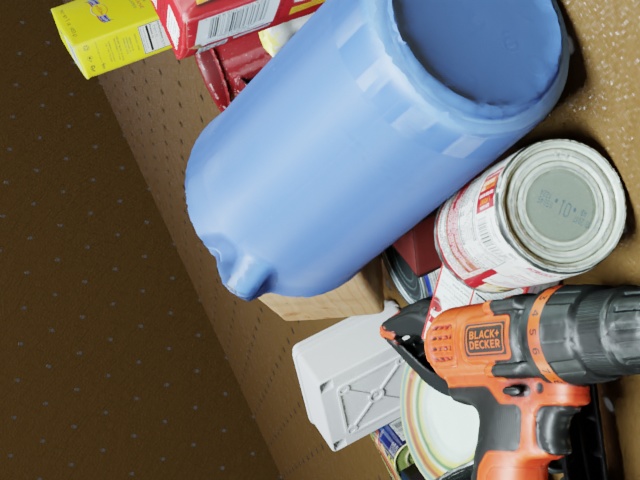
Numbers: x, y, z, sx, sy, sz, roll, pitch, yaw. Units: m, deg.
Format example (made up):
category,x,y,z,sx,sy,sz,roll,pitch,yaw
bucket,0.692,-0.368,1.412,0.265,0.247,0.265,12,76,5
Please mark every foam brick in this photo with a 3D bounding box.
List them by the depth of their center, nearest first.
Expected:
category,x,y,z,sx,sy,sz,roll,pitch,yaw
foam brick,0.068,-0.024,0.724,0.078,0.053,0.051,53,162,44

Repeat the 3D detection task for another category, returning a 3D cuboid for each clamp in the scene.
category,x,y,z,sx,sy,sz,roll,pitch,yaw
clamp,0.166,0.171,0.653,0.210,0.036,0.164,65,-164,-70
clamp,0.104,0.078,0.735,0.172,0.039,0.120,30,137,40

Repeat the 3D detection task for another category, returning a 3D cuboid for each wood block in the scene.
category,x,y,z,sx,sy,sz,roll,pitch,yaw
wood block,-0.005,0.001,0.823,0.206,0.090,0.091,56,-150,-74

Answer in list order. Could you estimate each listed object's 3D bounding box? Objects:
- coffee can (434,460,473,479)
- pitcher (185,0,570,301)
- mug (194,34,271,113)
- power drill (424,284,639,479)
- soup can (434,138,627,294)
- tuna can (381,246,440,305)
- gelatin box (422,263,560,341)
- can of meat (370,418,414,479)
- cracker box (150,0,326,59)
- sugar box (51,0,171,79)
category,x,y,z,sx,sy,sz,roll,pitch,yaw
coffee can,0.138,0.243,0.783,0.140,0.102,0.103,64,168,-6
pitcher,0.027,-0.070,0.580,0.243,0.144,0.149,-38,65,60
mug,-0.057,-0.159,0.930,0.117,0.081,0.093,54,163,46
power drill,0.122,0.117,0.546,0.185,0.057,0.187,-16,71,60
soup can,0.106,-0.010,0.553,0.068,0.068,0.102,66,167,3
tuna can,0.074,0.012,0.808,0.086,0.033,0.086,61,167,23
gelatin box,0.104,0.043,0.659,0.073,0.030,0.089,43,129,47
can of meat,0.096,0.216,1.028,0.102,0.057,0.084,65,172,-20
cracker box,-0.042,-0.222,0.561,0.214,0.164,0.072,65,166,5
sugar box,-0.165,-0.223,1.047,0.093,0.176,0.048,53,164,45
